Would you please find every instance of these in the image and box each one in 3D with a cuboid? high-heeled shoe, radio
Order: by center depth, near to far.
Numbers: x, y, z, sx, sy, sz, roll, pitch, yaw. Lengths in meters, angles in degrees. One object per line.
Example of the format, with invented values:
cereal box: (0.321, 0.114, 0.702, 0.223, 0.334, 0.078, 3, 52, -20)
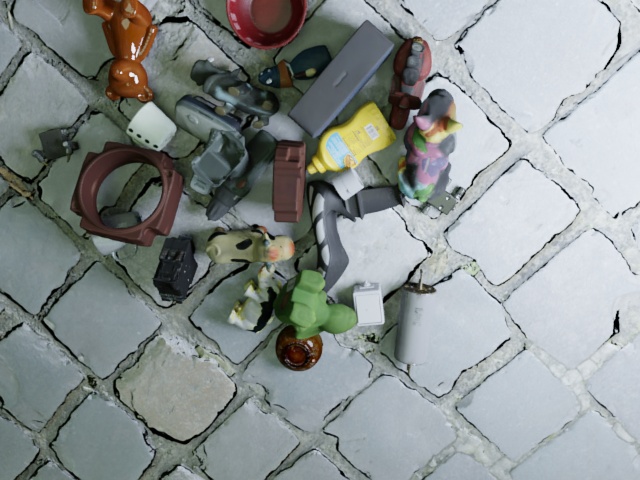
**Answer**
radio: (0.042, -0.310, 1.054, 0.073, 0.131, 0.229, 43, 105, -5)
high-heeled shoe: (-0.002, -0.004, 1.176, 0.145, 0.086, 0.248, 37, 123, 27)

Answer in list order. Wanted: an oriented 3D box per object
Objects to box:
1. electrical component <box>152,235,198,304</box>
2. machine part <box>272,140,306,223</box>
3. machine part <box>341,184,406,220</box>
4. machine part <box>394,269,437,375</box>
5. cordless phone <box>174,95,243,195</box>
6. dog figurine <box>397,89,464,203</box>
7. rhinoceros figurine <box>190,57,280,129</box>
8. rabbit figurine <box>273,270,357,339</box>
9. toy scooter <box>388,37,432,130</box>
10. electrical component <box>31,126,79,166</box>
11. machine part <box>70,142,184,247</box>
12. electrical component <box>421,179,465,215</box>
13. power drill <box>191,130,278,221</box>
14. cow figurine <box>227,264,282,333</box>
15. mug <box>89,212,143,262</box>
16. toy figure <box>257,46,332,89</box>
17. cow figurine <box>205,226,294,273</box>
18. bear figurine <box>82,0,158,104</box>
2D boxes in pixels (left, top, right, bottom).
electrical component: (-0.314, 0.058, 1.183, 0.058, 0.114, 0.134, 11, 61, 2)
machine part: (-0.060, -0.119, 1.096, 0.056, 0.179, 0.179, 4, 104, 2)
machine part: (0.113, -0.088, 1.150, 0.139, 0.039, 0.084, -6, 98, 9)
machine part: (0.210, 0.184, 1.184, 0.079, 0.079, 0.243, 7, 105, 4)
cordless phone: (-0.256, -0.200, 1.142, 0.147, 0.089, 0.184, 28, 109, -2)
dog figurine: (0.208, -0.175, 1.016, 0.109, 0.219, 0.191, 13, 88, 8)
rhinoceros figurine: (-0.171, -0.305, 1.094, 0.190, 0.112, 0.073, 23, 134, -13)
rabbit figurine: (-0.009, 0.164, 1.161, 0.170, 0.121, 0.159, 25, 143, -20)
toy scooter: (0.171, -0.304, 1.040, 0.075, 0.135, 0.183, 13, 104, 5)
electrical component: (-0.587, -0.207, 1.193, 0.102, 0.045, 0.078, -7, 104, 8)
machine part: (-0.408, -0.097, 1.142, 0.201, 0.087, 0.201, 13, 78, 3)
electrical component: (0.260, -0.084, 1.142, 0.063, 0.021, 0.094, 35, 104, -4)
power drill: (-0.180, -0.132, 1.086, 0.086, 0.207, 0.232, 43, 94, 14)
cow figurine: (-0.130, 0.133, 1.215, 0.098, 0.068, 0.167, 32, 108, -8)
mug: (-0.446, -0.012, 1.208, 0.107, 0.081, 0.109, -24, 91, 4)
toy figure: (-0.051, -0.345, 1.092, 0.155, 0.064, 0.057, -20, 115, 10)
cow figurine: (-0.151, 0.016, 1.158, 0.195, 0.127, 0.085, 0, 107, 9)
bear figurine: (-0.403, -0.382, 1.091, 0.120, 0.132, 0.195, 11, 99, 9)
